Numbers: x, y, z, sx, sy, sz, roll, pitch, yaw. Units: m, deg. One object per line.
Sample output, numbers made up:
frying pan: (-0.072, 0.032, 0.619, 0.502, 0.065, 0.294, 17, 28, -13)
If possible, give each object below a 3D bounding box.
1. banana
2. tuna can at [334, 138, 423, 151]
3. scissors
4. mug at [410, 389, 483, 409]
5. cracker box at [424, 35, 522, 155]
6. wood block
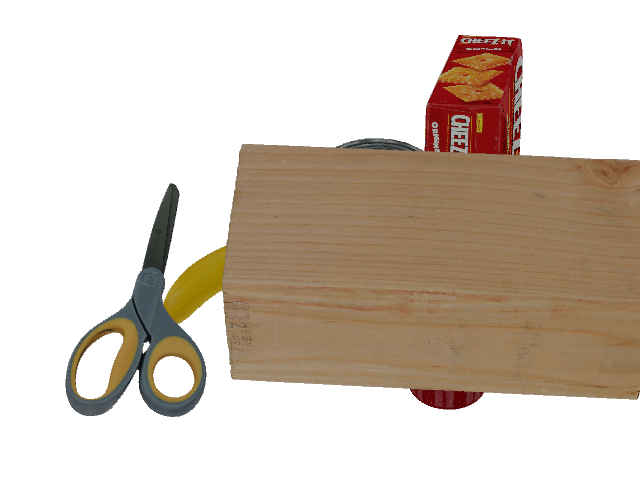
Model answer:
banana: (-0.083, 0.036, 1.047, 0.198, 0.069, 0.037, -15, 21, 20)
tuna can: (0.043, -0.044, 0.824, 0.086, 0.034, 0.086, -1, 33, 1)
scissors: (-0.100, 0.041, 0.719, 0.096, 0.201, 0.016, 20, -42, 7)
mug: (0.135, 0.111, 1.091, 0.093, 0.081, 0.117, 18, 39, 29)
cracker box: (0.146, -0.084, 0.994, 0.072, 0.164, 0.213, 5, 27, 14)
wood block: (0.059, 0.016, 0.538, 0.206, 0.091, 0.090, 2, -38, 2)
